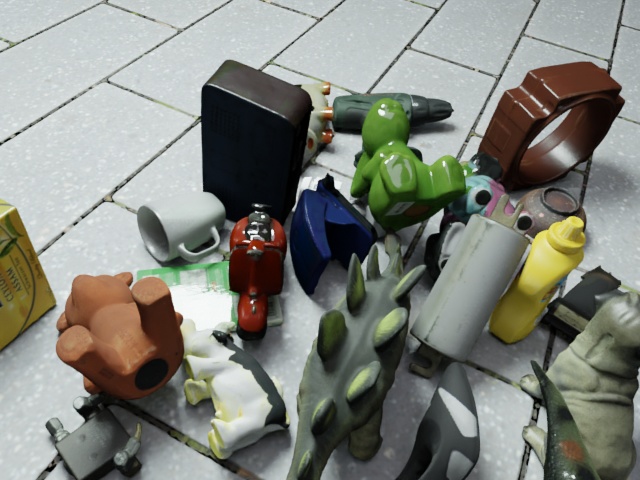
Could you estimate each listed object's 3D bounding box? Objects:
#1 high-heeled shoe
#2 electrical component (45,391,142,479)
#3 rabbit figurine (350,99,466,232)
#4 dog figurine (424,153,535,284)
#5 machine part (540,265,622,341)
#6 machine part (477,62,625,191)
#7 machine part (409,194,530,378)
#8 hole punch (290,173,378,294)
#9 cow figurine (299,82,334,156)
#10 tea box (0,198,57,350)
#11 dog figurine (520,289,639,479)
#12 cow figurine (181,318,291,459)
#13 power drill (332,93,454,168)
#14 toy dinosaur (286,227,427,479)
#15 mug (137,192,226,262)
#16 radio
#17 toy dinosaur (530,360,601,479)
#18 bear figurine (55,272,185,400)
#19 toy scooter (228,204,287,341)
[{"bbox_3d":[0.070,0.226,0.528,0.145,0.086,0.249,20,62,-11],"label":"high-heeled shoe"},{"bbox_3d":[-0.227,0.202,0.550,0.078,0.045,0.102,-26,55,-30],"label":"electrical component"},{"bbox_3d":[0.108,-0.107,0.746,0.121,0.159,0.170,-6,68,-16],"label":"rabbit figurine"},{"bbox_3d":[0.215,-0.034,0.799,0.108,0.191,0.219,25,16,-8],"label":"dog figurine"},{"bbox_3d":[0.369,0.090,0.747,0.084,0.039,0.139,29,51,28],"label":"machine part"},{"bbox_3d":[0.380,-0.182,0.889,0.201,0.200,0.087,-15,54,-21],"label":"machine part"},{"bbox_3d":[0.182,0.059,0.655,0.079,0.079,0.243,28,91,17],"label":"machine part"},{"bbox_3d":[-0.001,-0.002,0.720,0.092,0.142,0.116,-32,70,-27],"label":"hole punch"},{"bbox_3d":[-0.040,-0.203,0.926,0.127,0.085,0.195,-1,42,1],"label":"cow figurine"},{"bbox_3d":[-0.373,0.037,0.597,0.068,0.169,0.098,26,51,15],"label":"tea box"},{"bbox_3d":[0.303,0.165,0.562,0.121,0.190,0.172,0,49,-8],"label":"dog figurine"},{"bbox_3d":[-0.102,0.148,0.602,0.098,0.068,0.167,-15,54,-28],"label":"cow figurine"},{"bbox_3d":[0.135,-0.193,0.948,0.232,0.085,0.207,5,51,-2],"label":"power drill"},{"bbox_3d":[0.031,0.130,0.551,0.105,0.198,0.471,14,45,9],"label":"toy dinosaur"},{"bbox_3d":[-0.178,-0.020,0.742,0.110,0.080,0.107,36,45,27],"label":"mug"},{"bbox_3d":[-0.092,-0.117,0.743,0.131,0.229,0.073,21,51,7],"label":"radio"},{"bbox_3d":[0.251,0.287,0.428,0.192,0.131,0.405,7,40,-47],"label":"toy dinosaur"},{"bbox_3d":[-0.231,0.079,0.587,0.120,0.131,0.196,-35,47,-22],"label":"bear figurine"},{"bbox_3d":[-0.078,0.019,0.660,0.075,0.135,0.184,3,48,-5],"label":"toy scooter"}]
